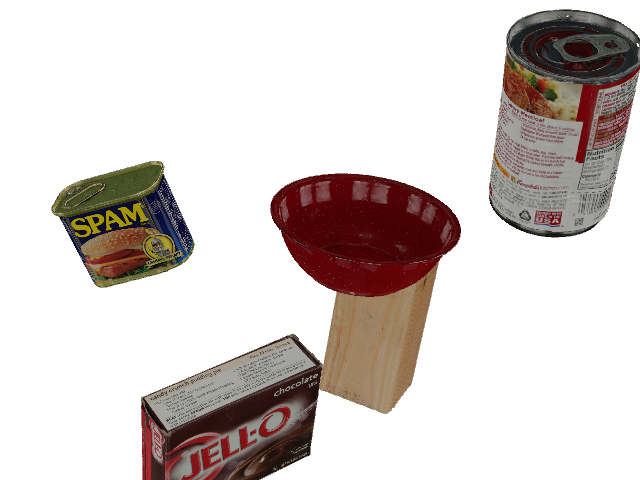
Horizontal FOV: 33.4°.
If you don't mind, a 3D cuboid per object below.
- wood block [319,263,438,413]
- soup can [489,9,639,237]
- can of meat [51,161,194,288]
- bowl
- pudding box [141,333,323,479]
[{"bbox_3d":[0.070,0.078,1.214,0.090,0.206,0.090,18,24,18],"label":"wood block"},{"bbox_3d":[0.127,-0.060,0.565,0.068,0.102,0.068,0,41,0],"label":"soup can"},{"bbox_3d":[-0.171,-0.013,0.941,0.102,0.084,0.057,-14,30,13],"label":"can of meat"},{"bbox_3d":[0.035,0.002,0.908,0.162,0.055,0.162,6,28,-3],"label":"bowl"},{"bbox_3d":[-0.056,0.118,0.670,0.113,0.090,0.039,-23,50,-30],"label":"pudding box"}]
